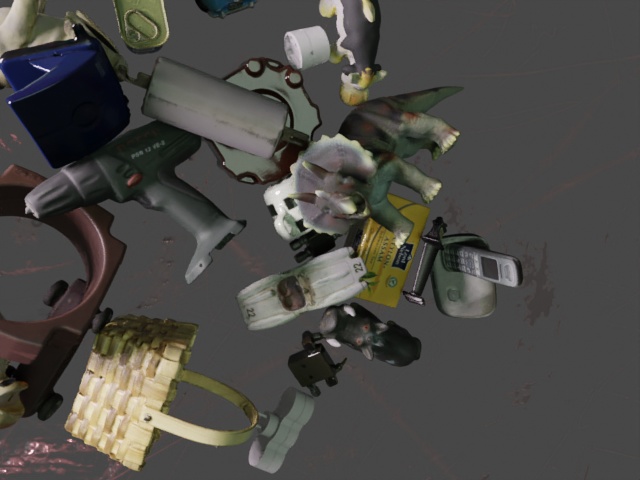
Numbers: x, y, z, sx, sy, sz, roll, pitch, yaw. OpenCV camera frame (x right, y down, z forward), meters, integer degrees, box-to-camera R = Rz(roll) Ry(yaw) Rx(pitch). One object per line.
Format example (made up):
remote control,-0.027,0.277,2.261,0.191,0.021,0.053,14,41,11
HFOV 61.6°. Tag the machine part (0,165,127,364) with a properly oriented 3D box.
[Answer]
machine part,-0.355,0.029,0.638,0.201,0.087,0.201,29,50,-21

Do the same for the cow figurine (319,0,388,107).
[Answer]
cow figurine,0.057,-0.277,0.764,0.068,0.098,0.167,-16,105,-22

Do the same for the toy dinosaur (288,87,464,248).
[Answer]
toy dinosaur,0.085,-0.133,0.767,0.192,0.131,0.405,28,49,-3

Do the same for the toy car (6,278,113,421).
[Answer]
toy car,-0.360,0.146,0.728,0.089,0.053,0.202,30,88,-1

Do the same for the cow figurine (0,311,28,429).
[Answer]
cow figurine,-0.430,0.145,0.662,0.127,0.085,0.195,-33,85,-3

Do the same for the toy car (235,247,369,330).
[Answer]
toy car,-0.026,0.073,0.792,0.202,0.056,0.073,-22,87,11

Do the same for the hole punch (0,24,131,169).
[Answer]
hole punch,-0.280,-0.154,0.604,0.116,0.092,0.142,-18,145,-8

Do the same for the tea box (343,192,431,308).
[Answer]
tea box,0.095,0.011,0.849,0.098,0.068,0.169,16,94,-21

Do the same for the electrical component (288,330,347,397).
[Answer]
electrical component,-0.005,0.197,0.867,0.078,0.045,0.102,-30,109,19

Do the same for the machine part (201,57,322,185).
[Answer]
machine part,-0.085,-0.165,0.759,0.179,0.056,0.179,-4,103,-18

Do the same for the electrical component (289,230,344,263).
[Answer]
electrical component,-0.002,-0.002,0.820,0.094,0.021,0.063,-31,146,-11

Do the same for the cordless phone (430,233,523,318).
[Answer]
cordless phone,0.260,0.067,0.856,0.089,0.184,0.146,-17,105,-20

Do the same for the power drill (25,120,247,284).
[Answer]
power drill,-0.211,-0.041,0.683,0.207,0.086,0.232,43,57,-2

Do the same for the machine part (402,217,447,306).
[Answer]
machine part,0.167,0.033,0.838,0.039,0.084,0.138,20,90,14

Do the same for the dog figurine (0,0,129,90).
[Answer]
dog figurine,-0.355,-0.202,0.648,0.172,0.121,0.190,42,100,-18

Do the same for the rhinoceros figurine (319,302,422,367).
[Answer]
rhinoceros figurine,0.076,0.153,0.849,0.190,0.112,0.073,28,93,-30

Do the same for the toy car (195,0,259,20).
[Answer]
toy car,-0.132,-0.372,0.678,0.109,0.103,0.161,-23,105,-13

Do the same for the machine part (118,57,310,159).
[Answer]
machine part,-0.130,-0.163,0.676,0.243,0.079,0.079,16,95,-17
